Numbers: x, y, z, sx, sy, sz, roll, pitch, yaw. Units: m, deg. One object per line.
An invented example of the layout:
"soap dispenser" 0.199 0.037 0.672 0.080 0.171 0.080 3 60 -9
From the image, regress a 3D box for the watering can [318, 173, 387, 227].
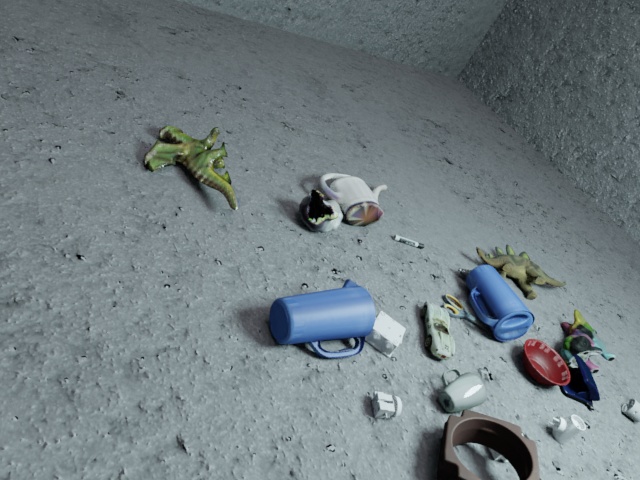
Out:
"watering can" 0.150 -0.147 1.794 0.347 0.102 0.229 4 44 -37

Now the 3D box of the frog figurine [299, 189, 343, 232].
"frog figurine" 0.005 -0.082 1.630 0.138 0.123 0.158 29 -3 11

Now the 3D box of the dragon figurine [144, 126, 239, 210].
"dragon figurine" -0.389 -0.223 1.517 0.243 0.119 0.419 -6 44 -19
